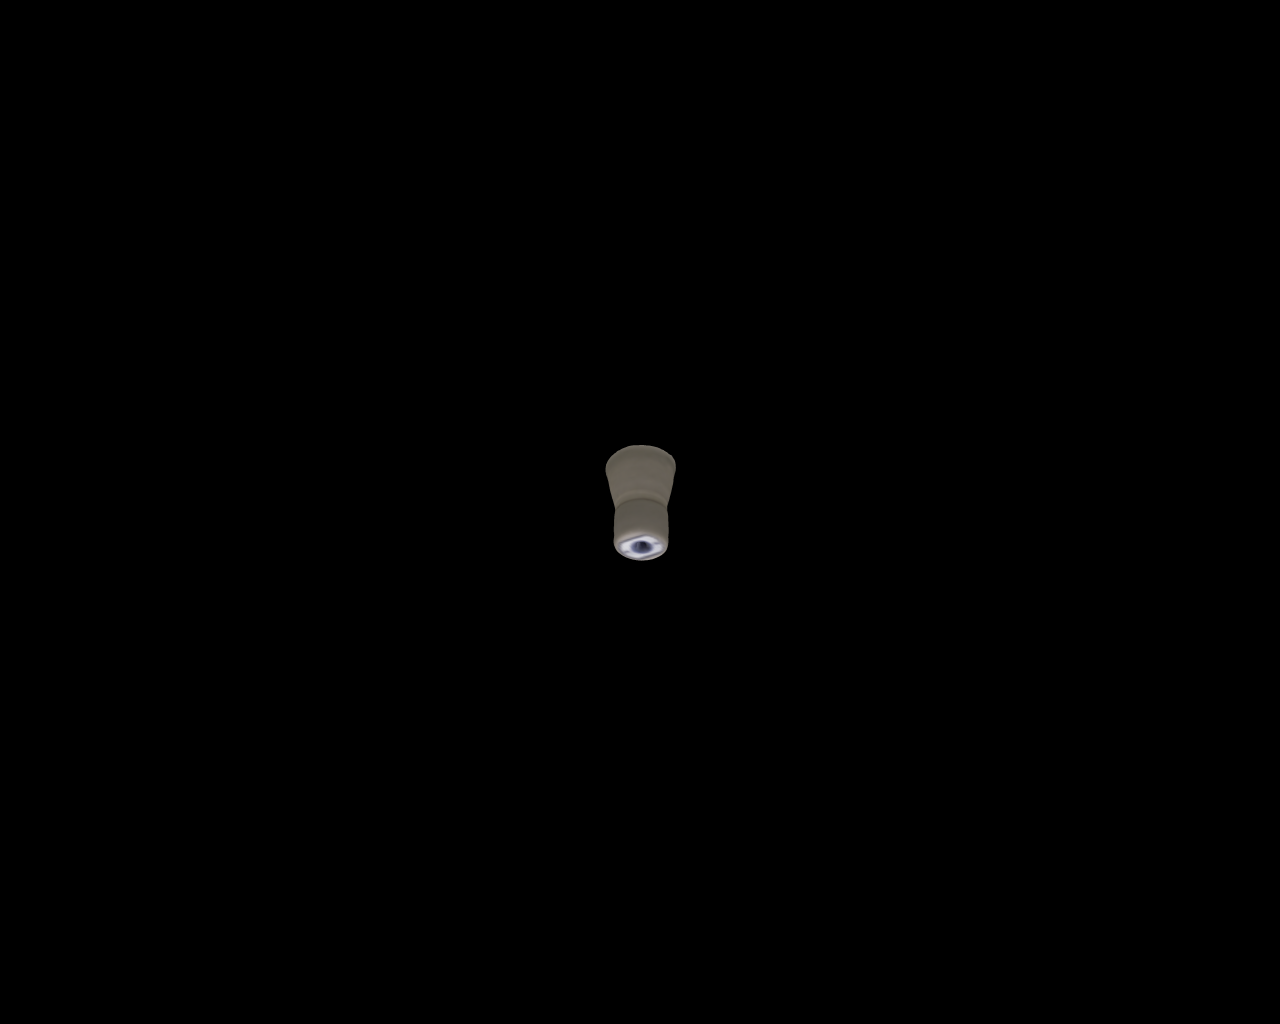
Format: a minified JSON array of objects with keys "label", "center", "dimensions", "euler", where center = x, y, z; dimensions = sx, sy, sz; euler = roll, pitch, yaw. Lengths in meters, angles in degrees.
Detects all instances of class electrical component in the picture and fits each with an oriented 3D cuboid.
[{"label":"electrical component","center":[0.001,-0.003,0.650],"dimensions":[0.044,0.065,0.044],"euler":[0,-36,0]}]
